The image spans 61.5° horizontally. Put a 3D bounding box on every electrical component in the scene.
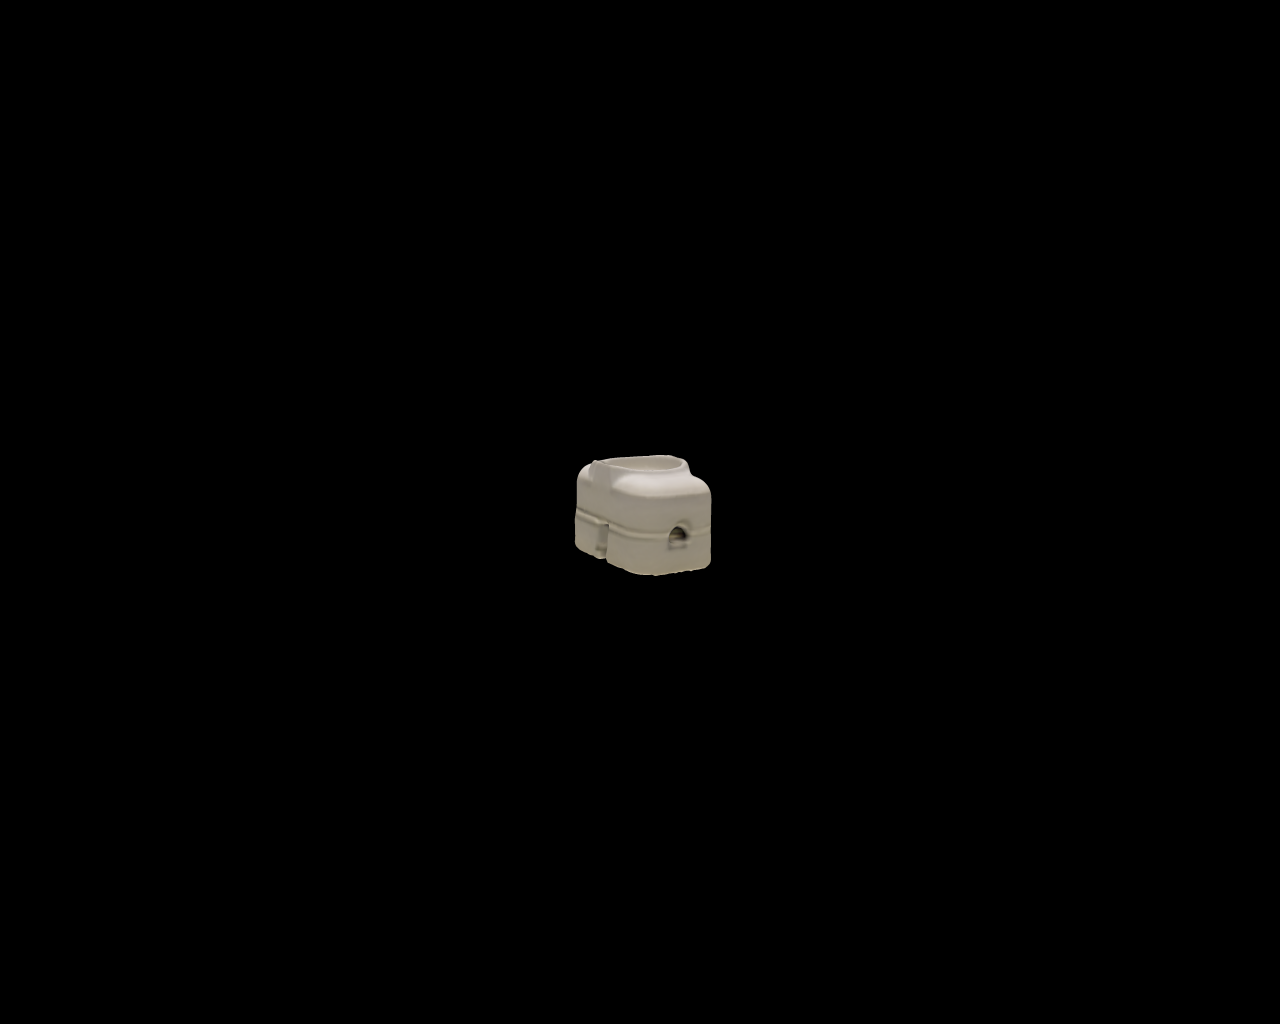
[{"bbox_3d":[0.001,-0.003,0.650,0.054,0.059,0.095,-6,13,-27],"label":"electrical component"}]
